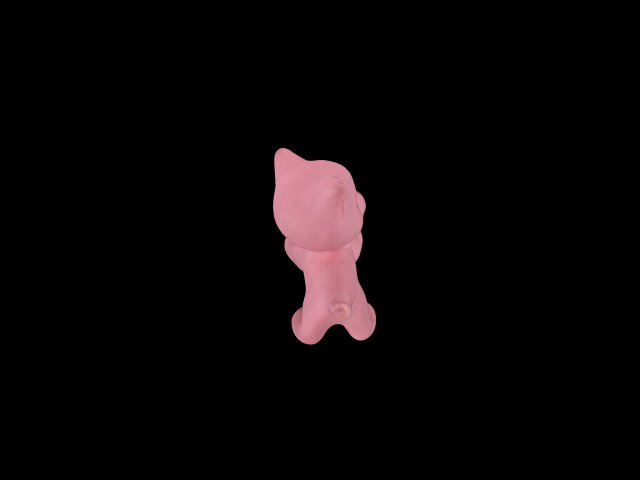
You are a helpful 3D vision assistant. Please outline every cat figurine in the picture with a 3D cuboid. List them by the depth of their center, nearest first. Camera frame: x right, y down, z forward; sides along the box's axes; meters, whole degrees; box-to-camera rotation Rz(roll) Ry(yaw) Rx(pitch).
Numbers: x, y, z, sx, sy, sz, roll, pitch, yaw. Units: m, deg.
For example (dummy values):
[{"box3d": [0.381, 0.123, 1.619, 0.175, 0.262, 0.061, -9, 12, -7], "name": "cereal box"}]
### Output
[{"box3d": [0.004, 0.001, 0.400, 0.067, 0.118, 0.128, -10, 70, -3], "name": "cat figurine"}]
